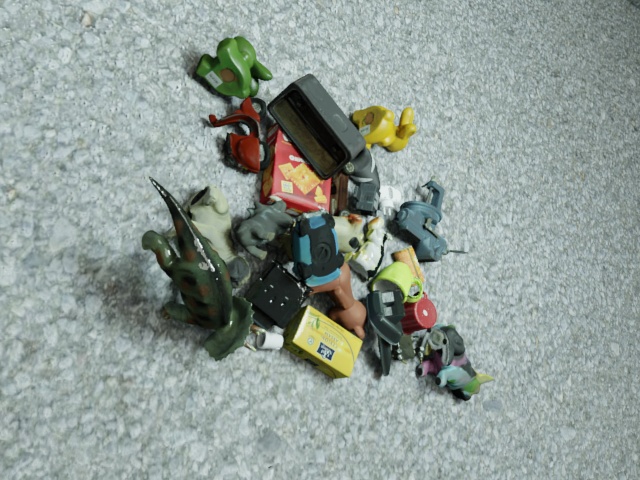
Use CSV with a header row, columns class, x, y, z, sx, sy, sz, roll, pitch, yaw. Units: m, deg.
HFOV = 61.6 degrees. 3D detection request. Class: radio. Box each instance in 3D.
class,x,y,z,sx,sy,sz,roll,pitch,yaw
radio,-0.006,-0.266,1.264,0.229,0.131,0.073,50,51,-8

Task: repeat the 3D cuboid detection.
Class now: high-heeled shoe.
class,x,y,z,sx,sy,sz,roll,pitch,yaw
high-heeled shoe,0.088,-0.238,1.395,0.086,0.145,0.249,-41,88,-5

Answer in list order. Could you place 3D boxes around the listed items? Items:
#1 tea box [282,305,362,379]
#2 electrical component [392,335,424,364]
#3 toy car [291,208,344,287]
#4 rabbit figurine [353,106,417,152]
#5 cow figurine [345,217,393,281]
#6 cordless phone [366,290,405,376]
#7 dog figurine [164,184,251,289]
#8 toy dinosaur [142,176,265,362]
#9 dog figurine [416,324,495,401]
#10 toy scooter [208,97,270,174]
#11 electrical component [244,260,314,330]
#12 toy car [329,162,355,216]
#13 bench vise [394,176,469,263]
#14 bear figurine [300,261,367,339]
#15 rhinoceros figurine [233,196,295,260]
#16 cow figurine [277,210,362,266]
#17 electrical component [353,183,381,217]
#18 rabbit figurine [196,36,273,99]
class,x,y,z,sx,sy,sz,roll,pitch,yaw
tea box,0.004,0.235,1.227,0.169,0.068,0.098,35,57,-21
electrical component,0.222,0.280,1.376,0.102,0.045,0.078,10,70,-32
toy car,-0.021,0.014,1.158,0.109,0.103,0.161,-18,105,-30
rabbit figurine,0.195,-0.311,1.512,0.173,0.162,0.122,28,46,-44
cow figurine,0.140,0.020,1.394,0.098,0.068,0.167,46,58,-21
cordless phone,0.162,0.229,1.327,0.147,0.089,0.184,-86,172,-64
dog figurine,-0.210,-0.007,1.154,0.190,0.121,0.172,44,63,-29
toy dinosaur,-0.214,0.081,0.993,0.131,0.192,0.404,-49,148,-33
dog figurine,0.368,0.326,1.419,0.219,0.109,0.191,16,85,-34
toy scooter,-0.189,-0.243,1.253,0.135,0.075,0.183,-3,85,-18
electrical component,-0.095,0.126,1.162,0.115,0.058,0.134,36,89,7
toy car,0.043,-0.108,1.360,0.053,0.089,0.202,19,66,-29
bench vise,0.310,-0.064,1.510,0.223,0.129,0.240,29,67,-23
bear figurine,0.035,0.142,1.270,0.120,0.132,0.195,-87,164,-60
rhinoceros figurine,-0.120,-0.032,1.168,0.112,0.073,0.190,28,31,10
cow figurine,-0.003,-0.004,1.257,0.195,0.085,0.127,3,97,-10
electrical component,0.122,-0.109,1.394,0.119,0.048,0.075,46,55,-70
rabbit figurine,-0.190,-0.427,1.295,0.159,0.121,0.170,38,41,-23
